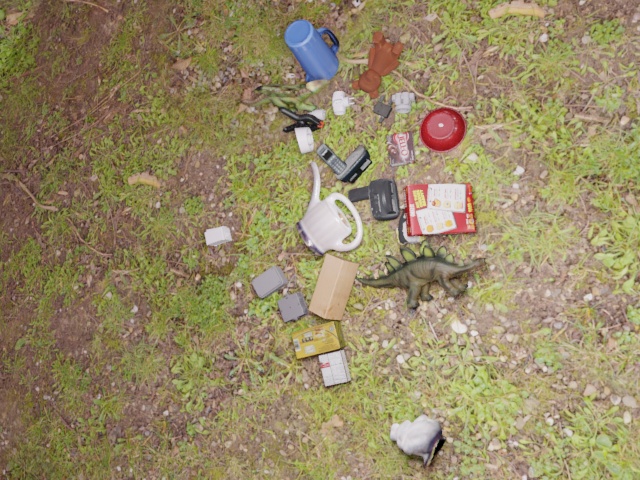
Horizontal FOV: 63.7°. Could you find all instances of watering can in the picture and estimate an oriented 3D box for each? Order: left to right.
[{"bbox_3d":[0.006,-0.092,1.836,0.222,0.104,0.351,-39,73,14],"label":"watering can"}]

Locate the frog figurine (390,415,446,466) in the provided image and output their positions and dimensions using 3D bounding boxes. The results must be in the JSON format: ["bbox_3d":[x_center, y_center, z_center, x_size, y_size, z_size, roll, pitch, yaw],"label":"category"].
[{"bbox_3d":[0.302,0.612,1.628,0.161,0.120,0.139,25,61,30],"label":"frog figurine"}]

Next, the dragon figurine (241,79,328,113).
[{"bbox_3d":[-0.158,-0.540,1.892,0.410,0.243,0.122,-2,89,19],"label":"dragon figurine"}]
